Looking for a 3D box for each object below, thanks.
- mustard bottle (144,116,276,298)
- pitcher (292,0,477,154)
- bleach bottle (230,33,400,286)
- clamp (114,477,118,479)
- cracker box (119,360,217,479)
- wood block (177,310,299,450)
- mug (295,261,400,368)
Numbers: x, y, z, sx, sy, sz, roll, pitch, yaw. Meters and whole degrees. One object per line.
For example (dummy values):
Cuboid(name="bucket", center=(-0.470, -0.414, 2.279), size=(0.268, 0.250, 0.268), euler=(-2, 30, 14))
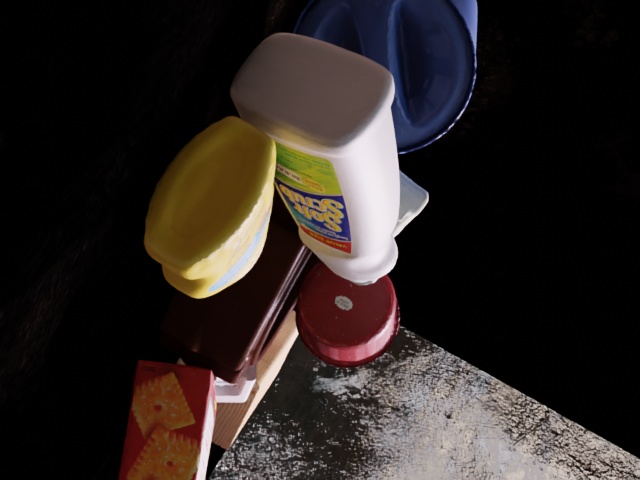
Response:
Cuboid(name="mustard bottle", center=(-0.067, -0.010, 0.698), size=(0.096, 0.058, 0.191), euler=(-59, 176, -11))
Cuboid(name="pitcher", center=(0.060, -0.154, 0.854), size=(0.149, 0.145, 0.242), euler=(-23, -166, 19))
Cuboid(name="bleach bottle", center=(0.017, -0.034, 0.742), size=(0.068, 0.103, 0.250), euler=(-55, 153, -18))
Cuboid(name="clamp", center=(-0.169, 0.227, 1.043), size=(0.039, 0.120, 0.171), euler=(-19, -128, 43))
Cuboid(name="cracker box", center=(-0.138, 0.223, 0.910), size=(0.164, 0.072, 0.213), euler=(106, -8, -73))
Cuboid(name="wood block", center=(-0.095, 0.136, 1.201), size=(0.090, 0.091, 0.206), euler=(-63, 176, 19))
Cuboid(name="mug", center=(0.023, 0.047, 0.912), size=(0.081, 0.093, 0.117), euler=(80, 9, -76))
